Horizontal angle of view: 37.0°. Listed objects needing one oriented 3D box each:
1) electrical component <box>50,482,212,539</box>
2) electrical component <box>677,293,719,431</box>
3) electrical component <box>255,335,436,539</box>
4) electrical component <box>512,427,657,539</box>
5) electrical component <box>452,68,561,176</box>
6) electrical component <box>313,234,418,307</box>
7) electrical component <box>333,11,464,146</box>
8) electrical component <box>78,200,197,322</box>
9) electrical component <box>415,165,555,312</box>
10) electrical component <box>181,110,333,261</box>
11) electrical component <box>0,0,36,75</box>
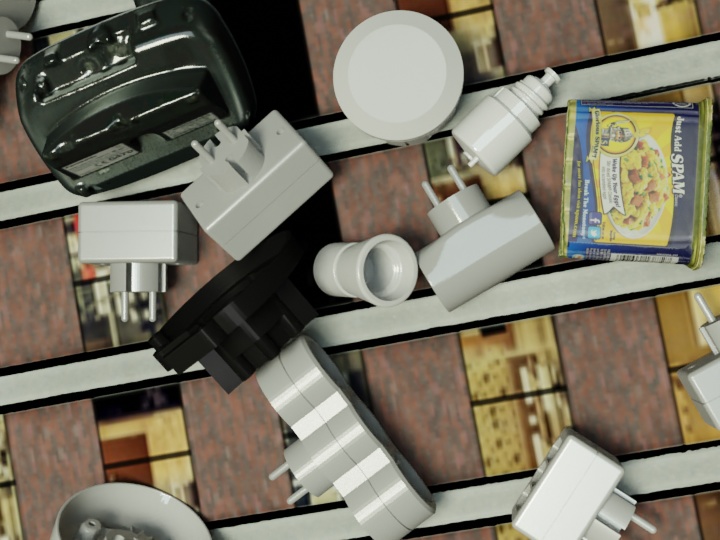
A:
[{"bbox_3d":[-0.147,0.181,0.670,0.099,0.099,0.064,27,98,8],"label":"electrical component"},{"bbox_3d":[0.229,0.042,0.644,0.083,0.047,0.075,-30,84,6],"label":"electrical component"},{"bbox_3d":[-0.022,0.117,0.674,0.074,0.052,0.138,-38,84,5],"label":"electrical component"},{"bbox_3d":[0.141,0.145,0.653,0.077,0.047,0.065,33,93,8],"label":"electrical component"},{"bbox_3d":[0.093,-0.095,0.672,0.078,0.040,0.040,-45,83,4],"label":"electrical component"},{"bbox_3d":[0.000,0.000,0.669,0.044,0.065,0.044,-1,91,-32],"label":"electrical component"},{"bbox_3d":[0.026,-0.118,0.677,0.080,0.051,0.080,0,88,8],"label":"electrical component"},{"bbox_3d":[-0.144,-0.004,0.699,0.066,0.047,0.076,-1,88,8],"label":"electrical component"},{"bbox_3d":[0.068,-0.027,0.671,0.077,0.044,0.079,-31,84,6],"label":"electrical component"},{"bbox_3d":[-0.075,-0.063,0.670,0.083,0.075,0.047,-42,45,2],"label":"electrical component"},{"bbox_3d":[-0.245,-0.146,0.694,0.074,0.052,0.138,11,66,21],"label":"electrical component"}]
